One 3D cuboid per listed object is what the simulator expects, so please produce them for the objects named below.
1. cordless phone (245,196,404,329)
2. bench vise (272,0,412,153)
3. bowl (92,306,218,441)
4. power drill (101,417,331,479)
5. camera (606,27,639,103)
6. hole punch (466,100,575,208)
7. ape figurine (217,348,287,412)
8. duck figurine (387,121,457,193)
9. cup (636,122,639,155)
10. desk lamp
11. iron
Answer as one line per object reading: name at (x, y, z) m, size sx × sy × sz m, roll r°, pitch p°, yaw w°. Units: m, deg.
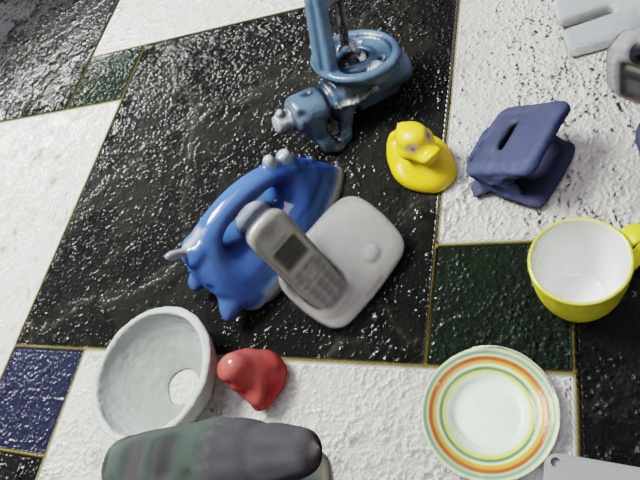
cordless phone at (0.006, 0.002, 0.636) m, size 0.093 × 0.186 × 0.148 m, roll 30°, pitch 77°, yaw 36°
bench vise at (0.020, -0.227, 0.748) m, size 0.121 × 0.220 × 0.207 m, roll 26°, pitch 75°, yaw 36°
bowl at (-0.187, 0.170, 0.697) m, size 0.167 × 0.075 × 0.167 m, roll -12°, pitch 56°, yaw 19°
power drill at (-0.070, 0.214, 0.528) m, size 0.229 × 0.209 × 0.075 m, roll -11°, pitch 57°, yaw 20°
camera at (0.413, -0.219, 0.627) m, size 0.137 × 0.101 × 0.142 m, roll -48°, pitch 52°, yaw -7°
hole punch at (0.224, -0.104, 0.654) m, size 0.100 × 0.091 × 0.109 m, roll 23°, pitch 73°, yaw 35°
ape figurine at (-0.083, 0.151, 0.647) m, size 0.076 × 0.092 × 0.077 m, roll -28°, pitch 52°, yaw 8°
duck figurine at (0.118, -0.115, 0.716) m, size 0.077 × 0.086 × 0.104 m, roll -42°, pitch 52°, yaw -2°
cup at (0.374, -0.077, 0.562) m, size 0.117 × 0.095 × 0.092 m, roll 21°, pitch 72°, yaw 34°
desk lamp at (0.374, -0.342, 0.649) m, size 0.203 × 0.214 × 0.118 m, roll -14°, pitch 56°, yaw 18°
iron at (-0.078, -0.033, 0.726) m, size 0.118 × 0.142 × 0.258 m, roll 32°, pitch 78°, yaw 37°
